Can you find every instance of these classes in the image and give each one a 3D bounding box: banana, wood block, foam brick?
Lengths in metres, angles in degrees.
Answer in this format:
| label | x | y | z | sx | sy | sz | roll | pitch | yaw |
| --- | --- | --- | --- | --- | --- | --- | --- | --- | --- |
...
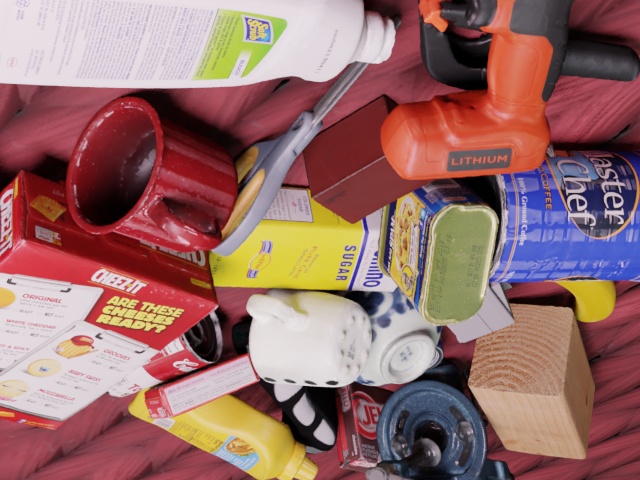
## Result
| label | x | y | z | sx | sy | sz | roll | pitch | yaw |
| --- | --- | --- | --- | --- | --- | --- | --- | --- | --- |
| banana | 0.233 | 0.041 | 0.987 | 0.070 | 0.037 | 0.197 | -22 | 147 | 17 |
| wood block | 0.221 | 0.147 | 1.085 | 0.090 | 0.090 | 0.206 | 4 | 154 | 23 |
| foam brick | 0.034 | -0.057 | 0.761 | 0.078 | 0.051 | 0.052 | -28 | 143 | 27 |

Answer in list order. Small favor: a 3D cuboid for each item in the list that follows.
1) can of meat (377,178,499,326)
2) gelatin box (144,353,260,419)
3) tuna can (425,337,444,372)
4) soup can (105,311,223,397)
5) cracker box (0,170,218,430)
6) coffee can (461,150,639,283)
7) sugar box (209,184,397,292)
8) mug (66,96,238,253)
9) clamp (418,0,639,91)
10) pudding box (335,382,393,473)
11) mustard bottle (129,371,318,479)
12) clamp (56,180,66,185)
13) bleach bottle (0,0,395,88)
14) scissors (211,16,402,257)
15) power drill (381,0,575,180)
| label | x | y | z | sx | sy | sz | roll | pitch | yaw |
| --- | --- | --- | --- | --- | --- | --- | --- | --- | --- |
| can of meat | 0.086 | 0.001 | 0.787 | 0.057 | 0.084 | 0.102 | -4 | 117 | -18 |
| gelatin box | -0.107 | 0.131 | 0.950 | 0.089 | 0.030 | 0.073 | -21 | 178 | -23 |
| tuna can | 0.079 | 0.106 | 1.057 | 0.086 | 0.034 | 0.086 | -7 | 149 | -4 |
| soup can | -0.146 | 0.092 | 0.939 | 0.102 | 0.068 | 0.068 | -23 | 146 | 21 |
| cracker box | -0.207 | 0.054 | 0.788 | 0.164 | 0.072 | 0.214 | 22 | 132 | -40 |
| coffee can | 0.183 | -0.018 | 0.814 | 0.140 | 0.103 | 0.103 | 0 | 148 | -14 |
| sugar box | -0.005 | 0.001 | 0.851 | 0.176 | 0.048 | 0.093 | 5 | 146 | -20 |
| mug | -0.103 | -0.032 | 0.709 | 0.081 | 0.117 | 0.093 | 22 | 108 | -48 |
| clamp | 0.116 | -0.113 | 0.705 | 0.171 | 0.039 | 0.120 | 20 | 133 | -33 |
| pudding box | 0.063 | 0.210 | 1.168 | 0.039 | 0.090 | 0.113 | -29 | 145 | 33 |
| mustard bottle | -0.088 | 0.184 | 1.037 | 0.191 | 0.058 | 0.096 | 30 | 148 | -7 |
| clamp | -0.241 | 0.023 | 0.832 | 0.164 | 0.036 | 0.210 | 5 | 144 | -24 |
| bleach bottle | -0.078 | -0.124 | 0.612 | 0.250 | 0.068 | 0.103 | 3 | 148 | -24 |
| scissors | -0.018 | -0.077 | 0.731 | 0.016 | 0.096 | 0.202 | 31 | 102 | -25 |
| power drill | 0.088 | -0.118 | 0.608 | 0.184 | 0.057 | 0.188 | -4 | 140 | -14 |
